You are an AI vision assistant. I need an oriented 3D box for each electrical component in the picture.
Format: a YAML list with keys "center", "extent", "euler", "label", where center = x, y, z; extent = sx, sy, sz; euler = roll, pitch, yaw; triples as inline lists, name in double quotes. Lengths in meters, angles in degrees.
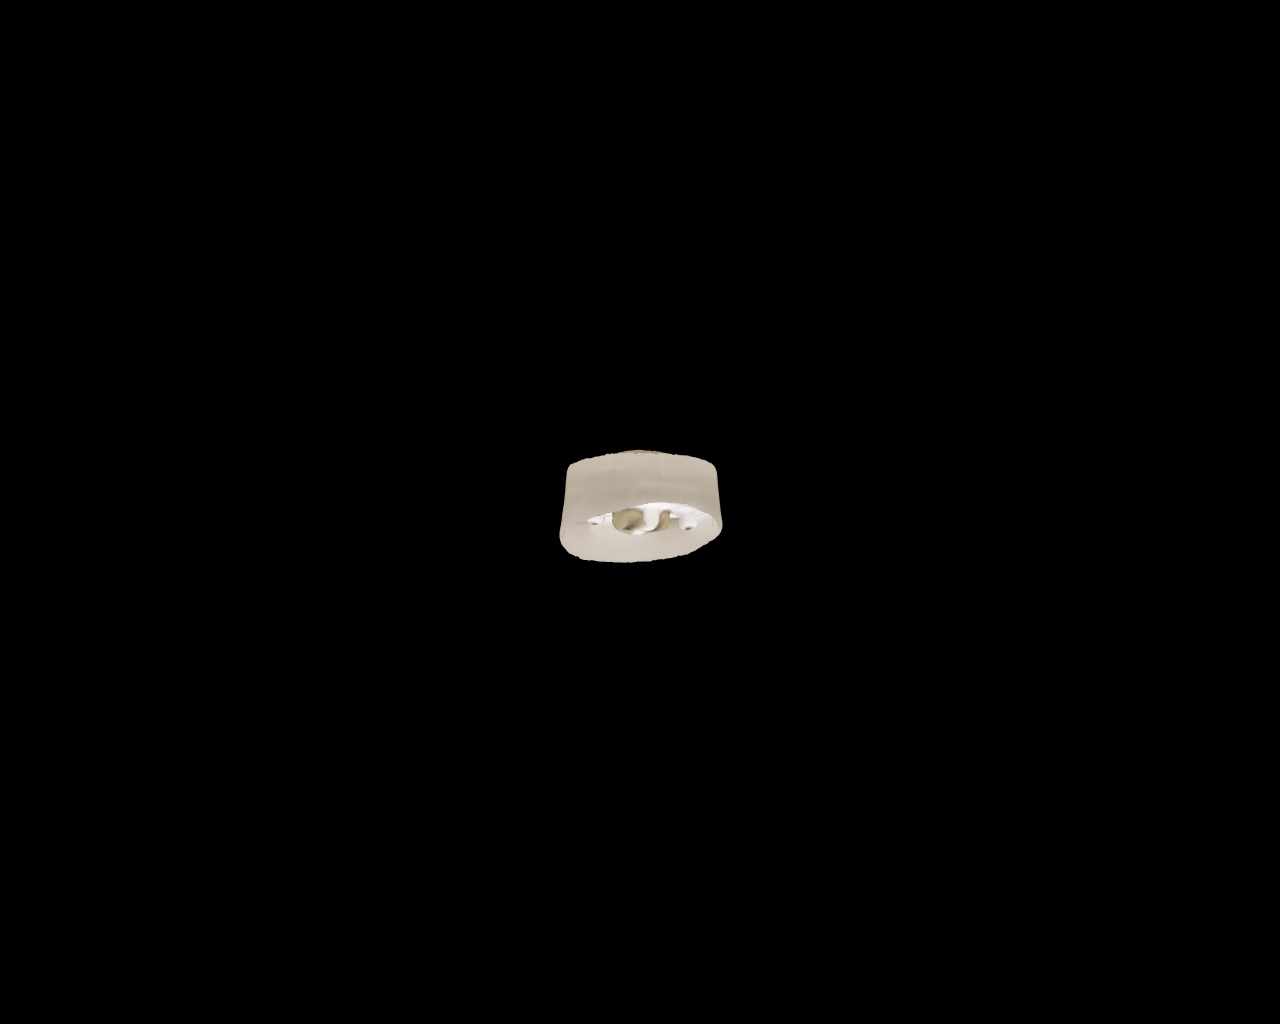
- center: [0.001, -0.003, 0.650]
  extent: [0.099, 0.064, 0.099]
  euler: [0, -9, 0]
  label: "electrical component"
